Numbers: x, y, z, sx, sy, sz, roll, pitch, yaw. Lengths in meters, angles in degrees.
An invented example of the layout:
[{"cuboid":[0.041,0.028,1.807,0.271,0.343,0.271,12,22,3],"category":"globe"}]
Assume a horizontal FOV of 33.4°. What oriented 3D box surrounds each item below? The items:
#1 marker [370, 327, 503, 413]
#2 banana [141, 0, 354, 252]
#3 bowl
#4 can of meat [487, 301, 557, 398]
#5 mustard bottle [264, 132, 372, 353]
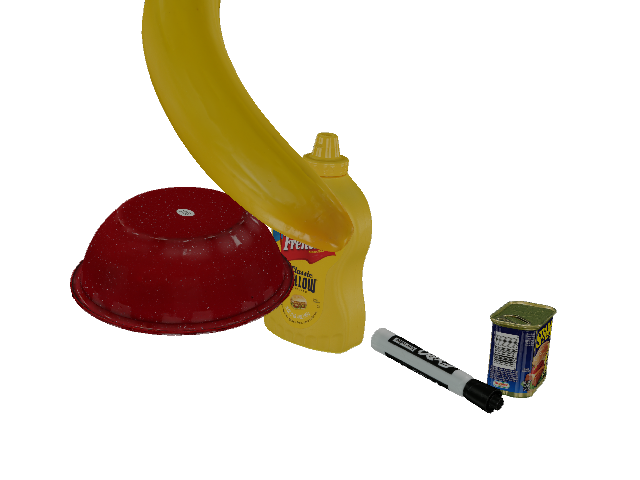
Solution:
[{"cuboid":[0.086,0.097,0.796,0.020,0.020,0.121,0,19,-46],"category":"marker"},{"cuboid":[-0.043,-0.075,0.496,0.069,0.198,0.037,-13,-30,-9],"category":"banana"},{"cuboid":[-0.098,0.004,0.762,0.162,0.055,0.162,2,26,-1],"category":"bowl"},{"cuboid":[0.223,0.120,1.188,0.058,0.084,0.102,9,13,24],"category":"can of meat"},{"cuboid":[-0.001,-0.001,0.954,0.096,0.192,0.058,17,21,34],"category":"mustard bottle"}]
